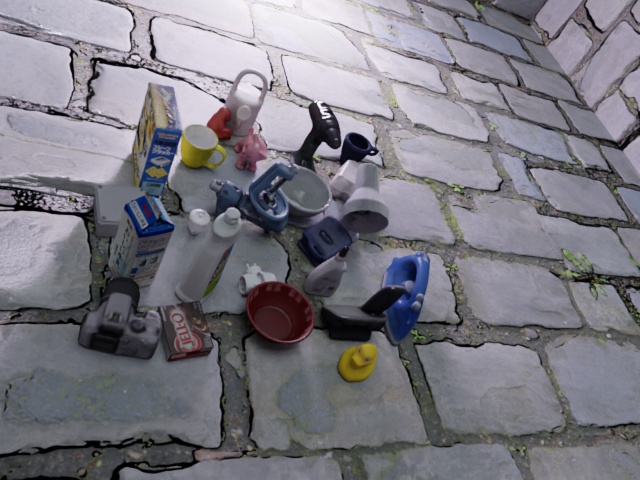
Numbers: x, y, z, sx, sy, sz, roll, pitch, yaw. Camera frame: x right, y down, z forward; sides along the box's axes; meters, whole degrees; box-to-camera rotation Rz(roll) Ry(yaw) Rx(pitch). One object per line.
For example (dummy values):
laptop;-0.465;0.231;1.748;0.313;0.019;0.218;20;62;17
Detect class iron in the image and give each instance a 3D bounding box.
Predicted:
iron;0.232;0.131;1.442;0.119;0.141;0.258;25;43;-10

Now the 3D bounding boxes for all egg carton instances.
egg carton;0.094;-0.170;1.684;0.107;0.069;0.150;31;42;-3

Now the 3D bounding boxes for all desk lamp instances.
desk lamp;0.094;-0.085;1.500;0.118;0.213;0.203;15;46;-19

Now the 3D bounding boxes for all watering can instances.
watering can;-0.207;-0.390;1.607;0.101;0.194;0.172;0;52;-32

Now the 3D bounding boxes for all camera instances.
camera;-0.370;0.139;1.095;0.143;0.100;0.136;16;45;-18

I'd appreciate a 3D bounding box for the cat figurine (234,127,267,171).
cat figurine;-0.182;-0.251;1.552;0.067;0.117;0.127;8;48;-26

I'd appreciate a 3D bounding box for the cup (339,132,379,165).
cup;0.112;-0.266;1.764;0.118;0.095;0.091;16;45;-19

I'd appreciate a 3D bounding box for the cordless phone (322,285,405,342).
cordless phone;0.100;0.149;1.313;0.148;0.185;0.094;4;50;-28

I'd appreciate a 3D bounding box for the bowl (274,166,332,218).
bowl;-0.056;-0.117;1.540;0.168;0.074;0.167;17;45;-18

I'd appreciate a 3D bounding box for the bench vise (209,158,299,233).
bench vise;-0.149;-0.109;1.368;0.208;0.219;0.121;2;51;-30

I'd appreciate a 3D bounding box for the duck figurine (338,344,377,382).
duck figurine;0.097;0.262;1.281;0.105;0.086;0.077;-24;67;-43

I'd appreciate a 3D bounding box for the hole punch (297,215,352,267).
hole punch;0.013;0.005;1.459;0.101;0.091;0.108;-23;66;-43

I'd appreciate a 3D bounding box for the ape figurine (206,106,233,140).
ape figurine;-0.272;-0.329;1.587;0.076;0.092;0.077;3;50;-29

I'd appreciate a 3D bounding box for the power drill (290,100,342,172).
power drill;-0.008;-0.276;1.615;0.076;0.208;0.229;9;48;-25

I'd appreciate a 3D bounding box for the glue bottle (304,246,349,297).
glue bottle;0.028;0.071;1.348;0.078;0.173;0.037;12;47;-22
